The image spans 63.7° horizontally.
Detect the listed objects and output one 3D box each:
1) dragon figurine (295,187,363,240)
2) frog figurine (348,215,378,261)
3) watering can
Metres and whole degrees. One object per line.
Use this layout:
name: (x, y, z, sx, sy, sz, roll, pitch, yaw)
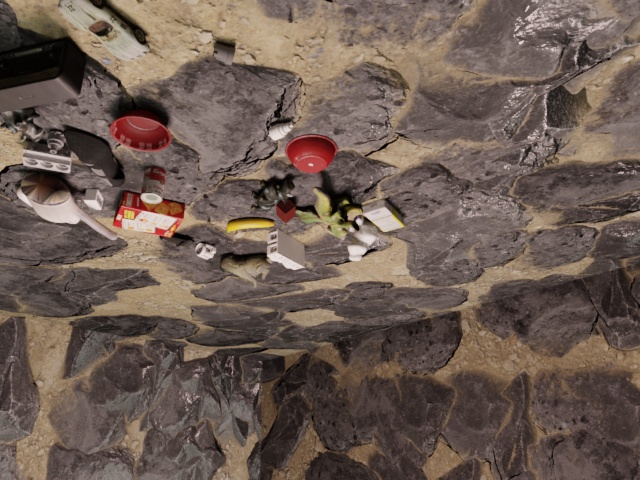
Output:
dragon figurine: (0.006, -0.093, 1.856, 0.241, 0.124, 0.405, -9, 153, 33)
frog figurine: (0.166, 0.004, 1.988, 0.122, 0.163, 0.135, 16, 148, -33)
watering can: (-0.842, -0.110, 1.700, 0.347, 0.106, 0.220, 21, 153, -2)
